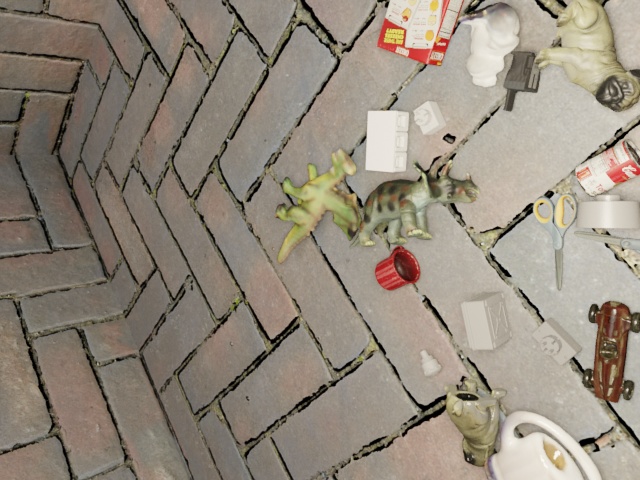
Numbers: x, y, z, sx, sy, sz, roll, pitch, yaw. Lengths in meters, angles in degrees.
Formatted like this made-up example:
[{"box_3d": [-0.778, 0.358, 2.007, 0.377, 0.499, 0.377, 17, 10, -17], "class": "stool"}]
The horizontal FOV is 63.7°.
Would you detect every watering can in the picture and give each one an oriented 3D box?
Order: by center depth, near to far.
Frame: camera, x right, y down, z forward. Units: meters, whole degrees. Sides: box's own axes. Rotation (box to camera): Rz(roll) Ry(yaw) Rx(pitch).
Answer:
[{"box_3d": [0.494, 0.526, 1.070, 0.105, 0.351, 0.220, -17, -26, -48], "class": "watering can"}]

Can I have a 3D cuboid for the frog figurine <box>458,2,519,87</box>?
[{"box_3d": [0.362, -0.407, 1.082, 0.123, 0.157, 0.138, -29, 20, -13], "class": "frog figurine"}]

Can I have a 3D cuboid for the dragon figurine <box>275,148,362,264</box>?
[{"box_3d": [0.005, -0.075, 1.481, 0.245, 0.404, 0.123, 25, 24, 31], "class": "dragon figurine"}]
